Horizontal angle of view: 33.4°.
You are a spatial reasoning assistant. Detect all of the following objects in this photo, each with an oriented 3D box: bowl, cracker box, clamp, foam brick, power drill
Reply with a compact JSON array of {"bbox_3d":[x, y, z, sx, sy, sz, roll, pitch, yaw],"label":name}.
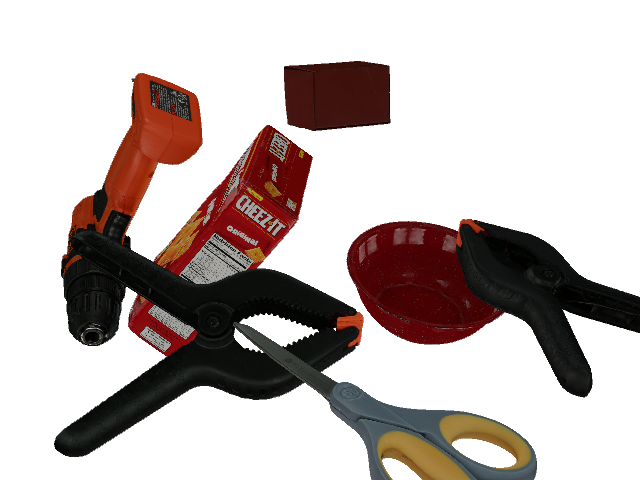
[{"bbox_3d":[0.100,0.050,1.029,0.162,0.055,0.162,7,36,-6],"label":"bowl"},{"bbox_3d":[-0.104,-0.001,1.114,0.072,0.214,0.164,36,24,-12],"label":"cracker box"},{"bbox_3d":[0.170,0.037,0.763,0.120,0.039,0.172,-10,43,-34],"label":"clamp"},{"bbox_3d":[-0.078,0.055,0.725,0.210,0.164,0.036,-7,-30,-7],"label":"clamp"},{"bbox_3d":[0.015,-0.125,0.915,0.078,0.051,0.053,-8,17,-27],"label":"foam brick"},{"bbox_3d":[-0.159,-0.028,0.871,0.057,0.188,0.184,20,28,-24],"label":"power drill"}]

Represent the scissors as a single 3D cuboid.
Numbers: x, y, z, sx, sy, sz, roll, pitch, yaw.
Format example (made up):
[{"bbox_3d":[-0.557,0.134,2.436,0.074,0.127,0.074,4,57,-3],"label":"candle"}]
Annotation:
[{"bbox_3d":[0.036,0.087,0.574,0.096,0.016,0.202,-8,30,-27],"label":"scissors"}]
